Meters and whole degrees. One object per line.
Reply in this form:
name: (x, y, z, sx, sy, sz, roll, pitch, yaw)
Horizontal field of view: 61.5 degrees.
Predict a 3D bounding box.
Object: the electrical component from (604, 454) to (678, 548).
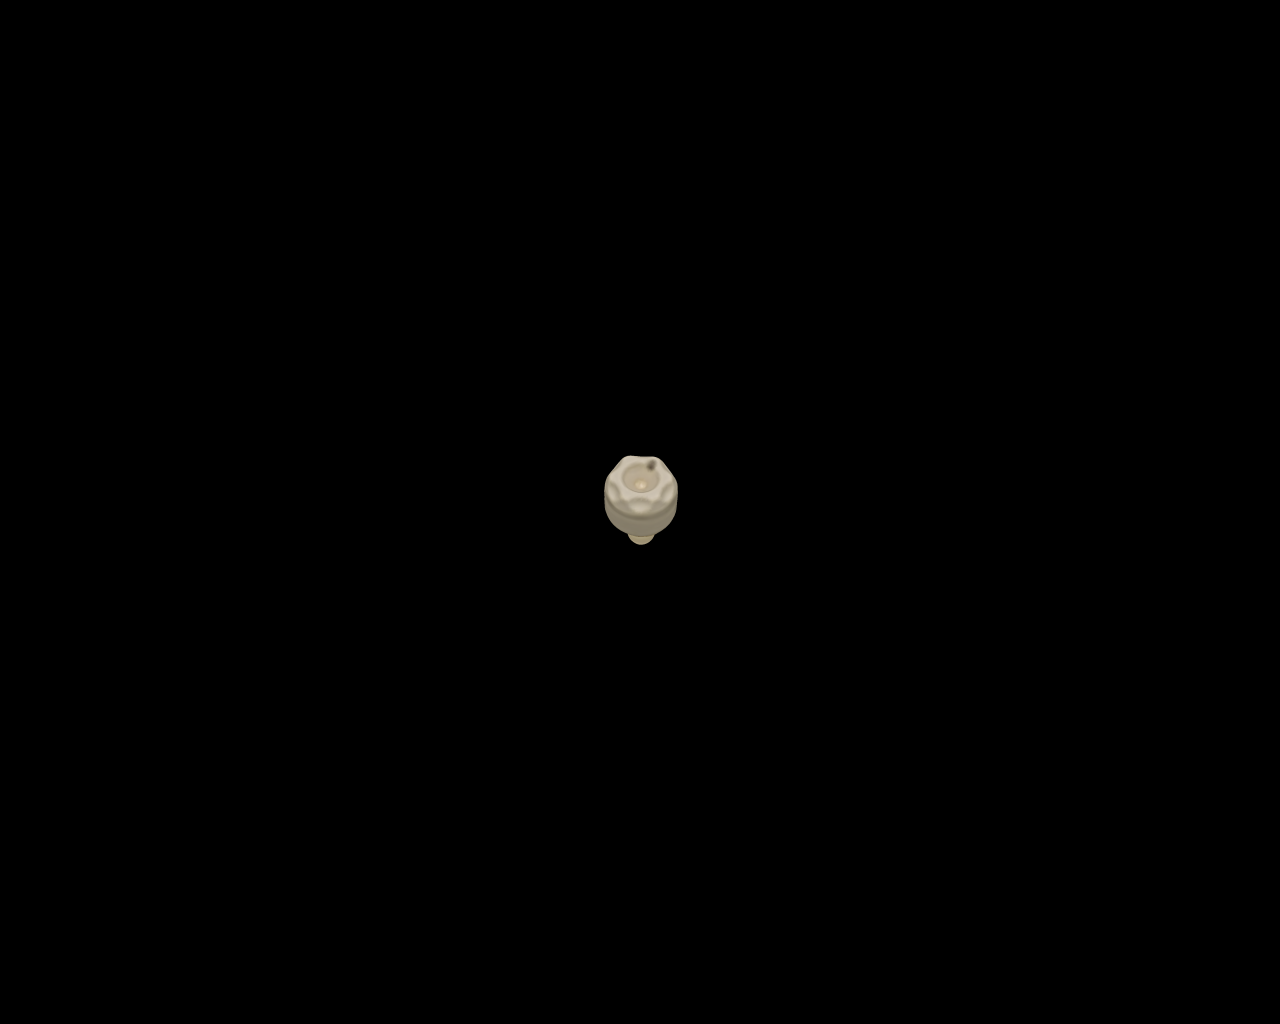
electrical component: (0.001, -0.003, 0.650, 0.043, 0.043, 0.062, 0, -37, 0)
